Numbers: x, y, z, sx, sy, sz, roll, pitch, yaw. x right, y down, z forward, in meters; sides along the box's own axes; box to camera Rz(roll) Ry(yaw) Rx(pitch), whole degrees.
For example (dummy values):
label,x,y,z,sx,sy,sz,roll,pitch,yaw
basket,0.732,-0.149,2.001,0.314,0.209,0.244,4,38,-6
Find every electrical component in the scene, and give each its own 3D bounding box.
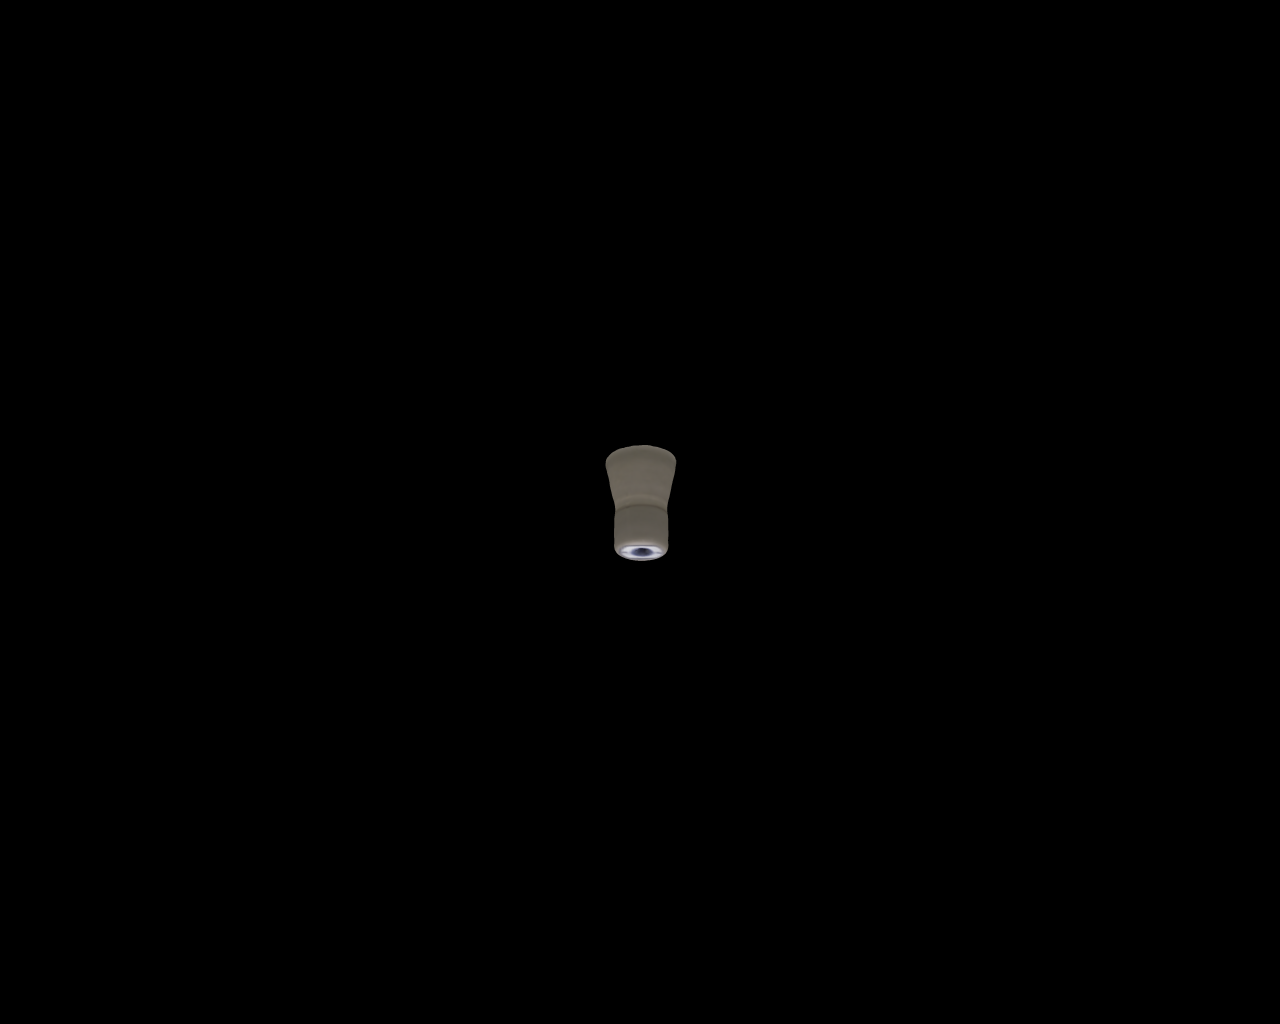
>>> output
label,x,y,z,sx,sy,sz,roll,pitch,yaw
electrical component,0.001,-0.003,0.650,0.044,0.065,0.044,0,-23,0
